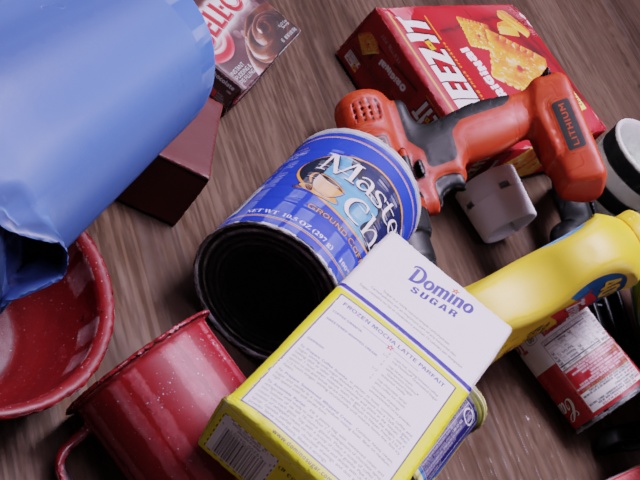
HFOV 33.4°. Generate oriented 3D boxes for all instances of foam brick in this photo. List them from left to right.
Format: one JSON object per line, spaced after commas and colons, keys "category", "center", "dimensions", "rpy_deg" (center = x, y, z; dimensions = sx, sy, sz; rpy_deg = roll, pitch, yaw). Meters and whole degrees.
{"category": "foam brick", "center": [-0.103, -0.061, 0.713], "dimensions": [0.053, 0.051, 0.078], "rpy_deg": [25, 42, -20]}

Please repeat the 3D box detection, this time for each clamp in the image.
{"category": "clamp", "center": [0.227, -0.006, 0.923], "dimensions": [0.164, 0.036, 0.210], "rpy_deg": [55, 25, -36]}
{"category": "clamp", "center": [0.286, 0.157, 0.864], "dimensions": [0.120, 0.039, 0.171], "rpy_deg": [44, 40, -6]}

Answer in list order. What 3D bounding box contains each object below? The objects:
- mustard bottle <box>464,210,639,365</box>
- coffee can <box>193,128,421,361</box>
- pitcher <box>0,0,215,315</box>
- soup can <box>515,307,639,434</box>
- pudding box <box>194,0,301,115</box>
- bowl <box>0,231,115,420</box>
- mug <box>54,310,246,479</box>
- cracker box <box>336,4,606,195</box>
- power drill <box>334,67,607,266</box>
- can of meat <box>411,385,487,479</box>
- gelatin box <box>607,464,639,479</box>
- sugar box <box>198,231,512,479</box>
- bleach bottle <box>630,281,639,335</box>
{"category": "mustard bottle", "center": [0.165, 0.030, 0.753], "dimensions": [0.191, 0.096, 0.058], "rpy_deg": [-28, 72, -9]}
{"category": "coffee can", "center": [-0.005, 0.001, 0.701], "dimensions": [0.103, 0.103, 0.140], "rpy_deg": [43, 39, -2]}
{"category": "pitcher", "center": [-0.158, -0.062, 0.530], "dimensions": [0.149, 0.145, 0.242], "rpy_deg": [53, 33, -11]}
{"category": "soup can", "center": [0.195, 0.088, 0.822], "dimensions": [0.068, 0.069, 0.102], "rpy_deg": [-20, 69, -48]}
{"category": "pudding box", "center": [-0.078, -0.159, 0.831], "dimensions": [0.090, 0.039, 0.113], "rpy_deg": [40, 39, -5]}
{"category": "bowl", "center": [-0.191, 0.032, 0.550], "dimensions": [0.162, 0.055, 0.162], "rpy_deg": [23, 43, -24]}
{"category": "mug", "center": [-0.083, 0.103, 0.564], "dimensions": [0.117, 0.093, 0.081], "rpy_deg": [-35, 86, -19]}
{"category": "cracker box", "center": [0.143, -0.135, 0.974], "dimensions": [0.213, 0.072, 0.164], "rpy_deg": [-13, 65, -45]}
{"category": "power drill", "center": [0.117, -0.047, 0.817], "dimensions": [0.187, 0.057, 0.184], "rpy_deg": [-13, 70, -7]}
{"category": "can of meat", "center": [0.038, 0.125, 0.630], "dimensions": [0.057, 0.102, 0.083], "rpy_deg": [48, 41, 3]}
{"category": "gelatin box", "center": [0.251, 0.197, 0.777], "dimensions": [0.089, 0.030, 0.073], "rpy_deg": [-17, 73, -24]}
{"category": "sugar box", "center": [0.025, 0.074, 0.560], "dimensions": [0.093, 0.048, 0.176], "rpy_deg": [40, 40, 7]}
{"category": "bleach bottle", "center": [0.286, 0.078, 0.836], "dimensions": [0.250, 0.068, 0.102], "rpy_deg": [-58, 143, -68]}
